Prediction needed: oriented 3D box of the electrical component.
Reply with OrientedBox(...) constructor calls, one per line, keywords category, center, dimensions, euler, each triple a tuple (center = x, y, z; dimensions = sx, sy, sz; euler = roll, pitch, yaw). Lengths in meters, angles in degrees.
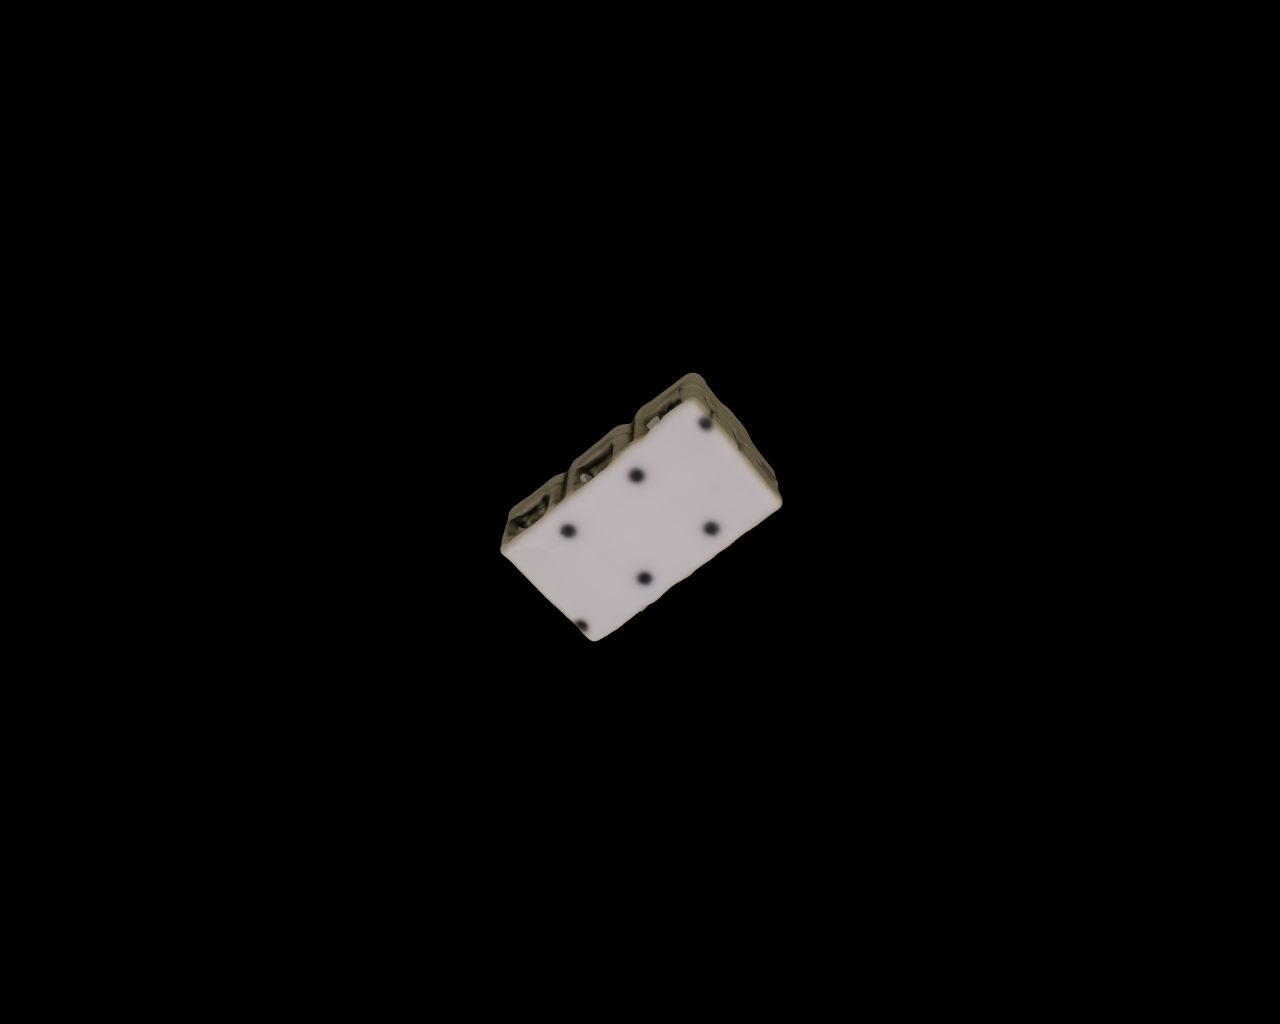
OrientedBox(category="electrical component", center=(0.001, -0.003, 0.650), dimensions=(0.150, 0.089, 0.062), euler=(-36, 19, 15))
